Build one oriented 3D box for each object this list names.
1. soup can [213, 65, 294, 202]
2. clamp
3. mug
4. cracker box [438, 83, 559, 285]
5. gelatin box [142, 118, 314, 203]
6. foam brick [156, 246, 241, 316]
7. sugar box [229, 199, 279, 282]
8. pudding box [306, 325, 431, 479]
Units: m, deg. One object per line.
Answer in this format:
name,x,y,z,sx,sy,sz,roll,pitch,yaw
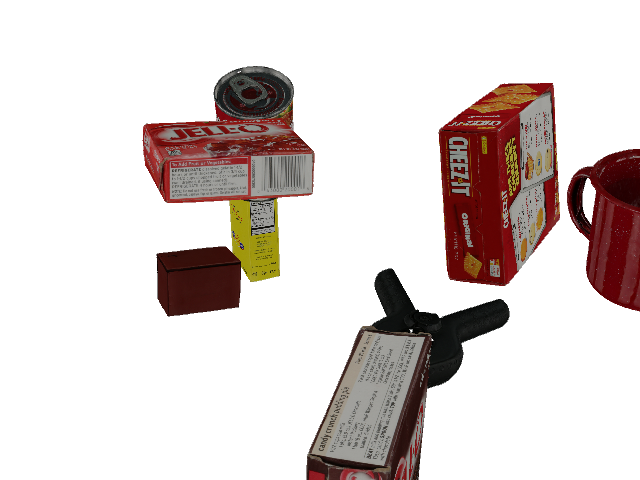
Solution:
soup can,-0.056,-0.092,0.933,0.068,0.068,0.102,0,-42,0
clamp,0.076,0.073,0.884,0.120,0.039,0.171,14,24,25
mug,0.216,-0.010,0.726,0.093,0.081,0.117,-26,40,-34
cracker box,0.195,-0.067,1.141,0.072,0.164,0.213,3,21,27
gelatin box,-0.055,-0.049,0.626,0.089,0.030,0.073,-4,22,-16
foam brick,-0.126,0.041,1.099,0.078,0.051,0.053,-6,20,-19
sugar box,-0.084,-0.048,1.312,0.048,0.176,0.093,-12,26,-16
pudding box,0.022,0.103,0.475,0.039,0.090,0.113,8,26,9
